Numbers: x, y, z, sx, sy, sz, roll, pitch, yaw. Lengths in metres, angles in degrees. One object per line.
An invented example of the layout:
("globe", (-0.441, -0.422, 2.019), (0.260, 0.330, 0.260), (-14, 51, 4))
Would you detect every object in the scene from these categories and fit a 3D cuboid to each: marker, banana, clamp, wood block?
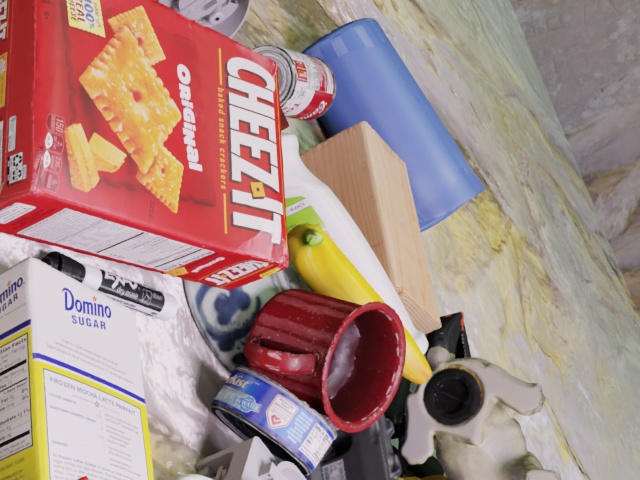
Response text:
("marker", (-0.136, 0.031, 0.694), (0.121, 0.020, 0.020), (29, 40, -55))
("banana", (0.023, 0.044, 0.820), (0.197, 0.037, 0.070), (49, 5, -40))
("clamp", (0.132, 0.161, 1.050), (0.210, 0.036, 0.164), (-78, 146, -50))
("wood block", (0.042, -0.001, 1.041), (0.090, 0.091, 0.206), (41, 31, -44))
("clamp", (0.064, 0.165, 0.973), (0.171, 0.039, 0.120), (21, 46, -64))

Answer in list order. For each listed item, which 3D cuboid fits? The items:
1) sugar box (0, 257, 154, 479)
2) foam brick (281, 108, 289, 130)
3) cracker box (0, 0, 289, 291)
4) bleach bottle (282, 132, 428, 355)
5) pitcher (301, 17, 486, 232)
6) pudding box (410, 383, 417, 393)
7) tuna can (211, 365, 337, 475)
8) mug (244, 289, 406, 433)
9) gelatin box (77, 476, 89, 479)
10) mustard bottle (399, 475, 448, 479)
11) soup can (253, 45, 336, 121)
("sugar box", (-0.135, 0.105, 0.578), (0.093, 0.048, 0.176), (38, 29, -49))
("foam brick", (-0.072, -0.124, 0.971), (0.078, 0.051, 0.053), (64, 20, 0))
("cracker box", (-0.115, -0.071, 0.693), (0.213, 0.072, 0.164), (18, 61, -46))
("bleach bottle", (-0.006, 0.001, 0.911), (0.251, 0.102, 0.068), (64, 8, 0))
("pitcher", (0.078, -0.127, 1.221), (0.243, 0.145, 0.149), (61, -11, 0))
("pudding box", (0.085, 0.098, 1.100), (0.113, 0.039, 0.090), (47, 28, -32))
("tuna can", (-0.033, 0.125, 0.736), (0.033, 0.086, 0.086), (-55, 126, -18))
("mug", (-0.005, 0.081, 0.754), (0.117, 0.082, 0.093), (1, 99, -50))
("gelatin box", (-0.144, 0.139, 0.455), (0.030, 0.089, 0.073), (65, 21, 2))
("mustard bottle", (0.115, 0.265, 0.949), (0.191, 0.058, 0.096), (48, 33, -34))
("soup can", (-0.034, -0.158, 1.076), (0.102, 0.069, 0.068), (-5, 71, -67))
